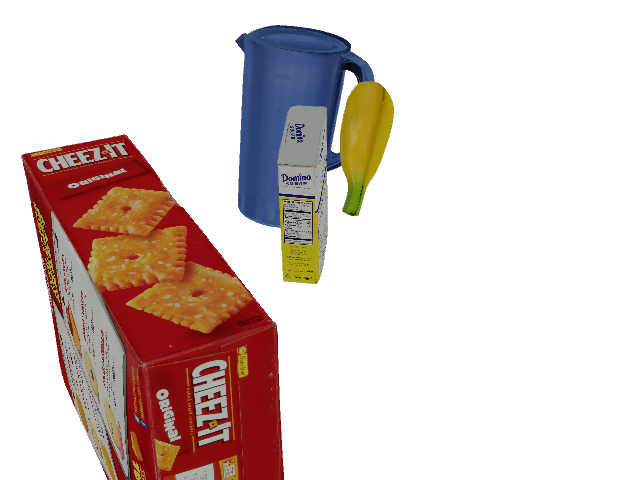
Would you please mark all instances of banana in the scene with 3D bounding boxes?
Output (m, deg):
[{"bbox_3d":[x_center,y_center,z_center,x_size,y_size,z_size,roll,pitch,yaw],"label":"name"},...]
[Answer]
[{"bbox_3d":[0.033,-0.091,0.838,0.037,0.070,0.197,24,26,-6],"label":"banana"}]

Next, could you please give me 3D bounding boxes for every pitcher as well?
[{"bbox_3d":[-0.032,-0.141,1.350,0.144,0.243,0.149,-3,25,-22],"label":"pitcher"}]

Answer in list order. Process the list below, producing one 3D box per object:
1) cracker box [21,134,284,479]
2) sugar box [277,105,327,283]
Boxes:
[{"bbox_3d":[-0.091,0.061,0.571,0.072,0.164,0.214,-15,35,-21],"label":"cracker box"},{"bbox_3d":[-0.018,-0.046,1.115,0.048,0.093,0.176,3,-43,7],"label":"sugar box"}]
